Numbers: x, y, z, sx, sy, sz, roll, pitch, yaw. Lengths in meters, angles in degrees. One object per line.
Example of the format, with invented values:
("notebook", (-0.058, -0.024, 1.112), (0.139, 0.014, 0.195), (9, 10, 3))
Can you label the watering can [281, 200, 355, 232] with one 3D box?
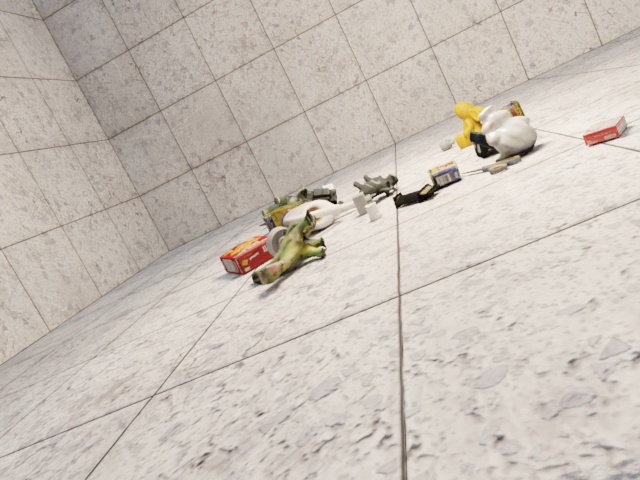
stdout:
("watering can", (0.006, -0.092, 1.829), (0.350, 0.104, 0.223), (-17, 2, -35))

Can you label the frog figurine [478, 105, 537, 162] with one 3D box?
("frog figurine", (0.523, -0.309, 1.435), (0.137, 0.158, 0.123), (-27, 10, -3))

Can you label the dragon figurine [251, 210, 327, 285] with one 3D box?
("dragon figurine", (-0.103, 0.032, 1.476), (0.242, 0.121, 0.413), (-34, 8, 5))
